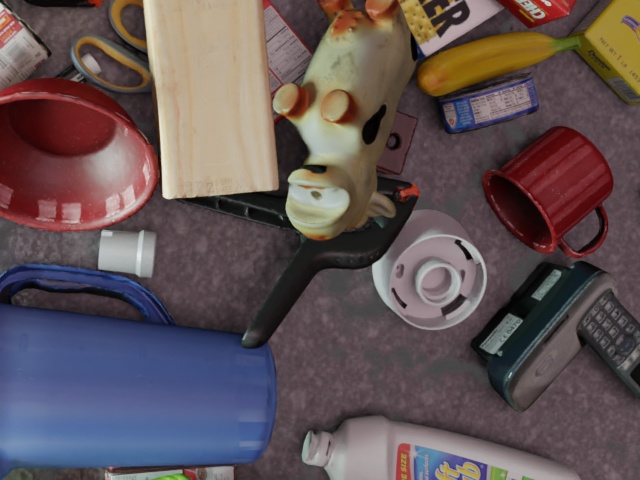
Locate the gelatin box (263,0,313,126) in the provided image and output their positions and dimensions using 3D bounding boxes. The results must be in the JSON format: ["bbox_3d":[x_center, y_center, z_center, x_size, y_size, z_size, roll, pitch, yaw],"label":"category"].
[{"bbox_3d":[-0.047,-0.150,0.918,0.073,0.030,0.089,-42,99,-7],"label":"gelatin box"}]

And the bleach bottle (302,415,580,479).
[{"bbox_3d":[0.104,0.223,0.966,0.250,0.068,0.102,16,92,-11],"label":"bleach bottle"}]

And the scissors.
[{"bbox_3d":[-0.112,-0.141,0.910,0.201,0.016,0.096,19,76,-24],"label":"scissors"}]

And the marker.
[{"bbox_3d":[-0.235,-0.113,0.884,0.121,0.020,0.020,-37,101,-8],"label":"marker"}]

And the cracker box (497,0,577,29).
[{"bbox_3d":[0.179,-0.309,0.871,0.164,0.072,0.213,35,78,-17],"label":"cracker box"}]

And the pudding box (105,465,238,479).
[{"bbox_3d":[-0.127,0.235,0.925,0.113,0.039,0.090,-2,97,-10],"label":"pudding box"}]

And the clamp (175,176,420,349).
[{"bbox_3d":[-0.006,0.001,0.910,0.209,0.036,0.164,-12,64,-17],"label":"clamp"}]

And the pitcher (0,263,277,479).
[{"bbox_3d":[-0.163,0.114,0.870,0.242,0.145,0.149,5,105,-17],"label":"pitcher"}]

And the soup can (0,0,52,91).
[{"bbox_3d":[-0.273,-0.138,0.848,0.102,0.068,0.068,-45,102,-7],"label":"soup can"}]

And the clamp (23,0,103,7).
[{"bbox_3d":[-0.247,-0.250,0.857,0.171,0.039,0.120,22,73,-23],"label":"clamp"}]

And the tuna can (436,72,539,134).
[{"bbox_3d":[0.147,-0.120,0.936,0.086,0.086,0.034,-18,99,-11],"label":"tuna can"}]

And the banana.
[{"bbox_3d":[0.139,-0.156,0.925,0.197,0.070,0.037,-22,95,-35],"label":"banana"}]

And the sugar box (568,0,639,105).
[{"bbox_3d":[0.321,-0.219,0.988,0.093,0.048,0.176,43,86,-12],"label":"sugar box"}]

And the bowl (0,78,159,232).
[{"bbox_3d":[-0.208,-0.077,0.849,0.162,0.162,0.055,8,50,-13],"label":"bowl"}]

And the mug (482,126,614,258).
[{"bbox_3d":[0.213,-0.039,0.954,0.081,0.093,0.117,-38,90,-12],"label":"mug"}]

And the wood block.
[{"bbox_3d":[-0.089,-0.139,0.848,0.090,0.091,0.206,-5,94,-10],"label":"wood block"}]

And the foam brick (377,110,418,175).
[{"bbox_3d":[0.038,-0.093,0.930,0.078,0.051,0.053,18,90,-14],"label":"foam brick"}]
